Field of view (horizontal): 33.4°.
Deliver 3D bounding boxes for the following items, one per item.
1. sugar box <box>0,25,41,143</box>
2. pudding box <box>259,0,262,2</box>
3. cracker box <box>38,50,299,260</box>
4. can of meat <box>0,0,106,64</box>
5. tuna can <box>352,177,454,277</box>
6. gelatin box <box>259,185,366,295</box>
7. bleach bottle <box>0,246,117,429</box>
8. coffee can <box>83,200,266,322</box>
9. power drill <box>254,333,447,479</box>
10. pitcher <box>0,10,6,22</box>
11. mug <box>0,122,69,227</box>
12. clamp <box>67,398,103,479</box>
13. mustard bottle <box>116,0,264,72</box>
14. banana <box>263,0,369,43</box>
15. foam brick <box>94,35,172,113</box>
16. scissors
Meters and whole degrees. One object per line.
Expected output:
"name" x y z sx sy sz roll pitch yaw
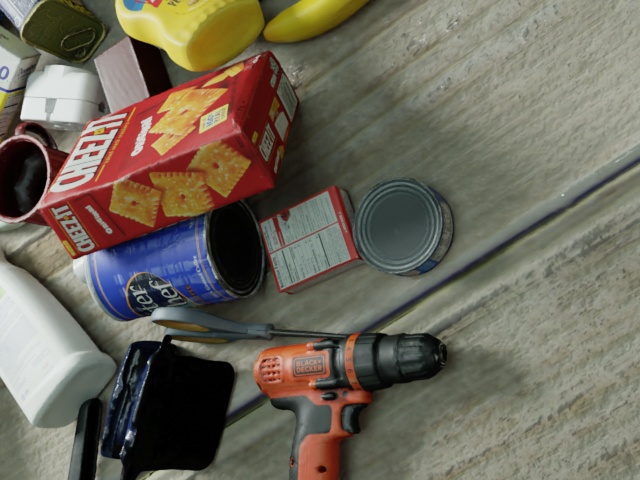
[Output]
"sugar box" -0.382 -0.152 1.169 0.093 0.048 0.176 34 118 6
"pudding box" -0.066 -0.309 1.063 0.090 0.039 0.113 -43 63 18
"cracker box" -0.136 -0.083 0.986 0.214 0.072 0.164 -18 31 20
"can of meat" -0.292 -0.244 1.140 0.057 0.102 0.084 -50 61 13
"tuna can" 0.074 -0.011 0.941 0.086 0.033 0.086 -5 80 28
"gelatin box" -0.007 0.001 0.986 0.089 0.030 0.073 -25 72 23
"bleach bottle" -0.320 0.077 1.127 0.103 0.068 0.251 -49 61 13
"coffee can" -0.137 0.017 1.012 0.140 0.102 0.103 -12 77 26
"power drill" 0.029 0.175 0.925 0.185 0.057 0.187 -10 75 31
"pitcher" -0.448 -0.245 1.217 0.243 0.149 0.145 -30 42 18
"mug" -0.293 -0.068 1.122 0.093 0.081 0.117 -23 72 24
"clamp" -0.240 0.274 1.066 0.210 0.036 0.165 -45 63 16
"mustard bottle" -0.148 -0.233 1.068 0.096 0.058 0.192 -39 47 -20
"banana" 0.028 -0.248 1.006 0.198 0.037 0.070 -47 48 13
"foam brick" -0.189 -0.161 1.097 0.051 0.052 0.078 -28 69 22
"scissors" -0.069 0.079 0.976 0.202 0.096 0.016 -4 69 31
